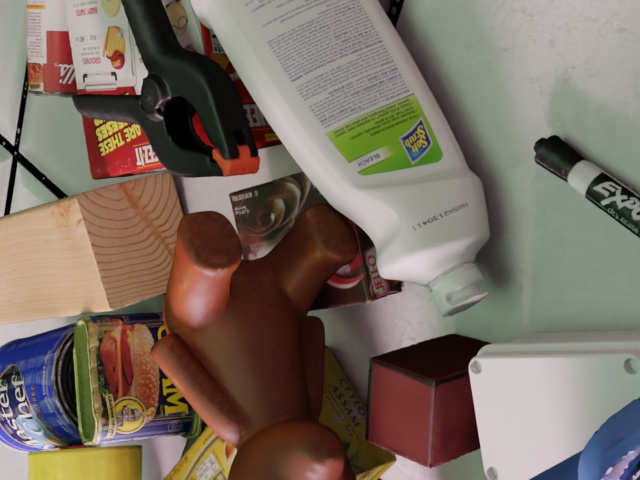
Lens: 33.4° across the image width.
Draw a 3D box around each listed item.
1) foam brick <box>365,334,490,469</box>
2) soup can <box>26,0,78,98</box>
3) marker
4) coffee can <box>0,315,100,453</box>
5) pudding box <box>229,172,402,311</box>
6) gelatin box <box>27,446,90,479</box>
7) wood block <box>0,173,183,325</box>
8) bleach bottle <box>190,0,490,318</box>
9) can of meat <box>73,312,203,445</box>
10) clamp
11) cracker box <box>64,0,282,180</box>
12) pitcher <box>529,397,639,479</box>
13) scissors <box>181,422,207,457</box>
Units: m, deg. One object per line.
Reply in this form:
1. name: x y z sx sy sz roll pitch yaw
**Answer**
1. foam brick: 0.071 0.091 0.618 0.053 0.078 0.051 14 108 46
2. soup can: -0.201 -0.168 0.861 0.069 0.068 0.102 14 106 44
3. marker: 0.157 -0.018 0.551 0.121 0.020 0.020 43 125 33
4. coffee can: -0.213 0.124 0.901 0.141 0.102 0.103 -17 85 46
5. pudding box: -0.005 0.001 0.707 0.114 0.039 0.090 -12 90 47
6. gelatin box: -0.242 0.219 1.002 0.073 0.030 0.089 36 122 38
7. wood block: -0.204 0.011 0.875 0.207 0.090 0.091 -10 96 46
8. bleach bottle: 0.019 -0.067 0.631 0.251 0.102 0.068 63 176 16
9. can of meat: -0.142 0.105 0.821 0.058 0.083 0.102 -27 67 62
10. clamp: -0.097 -0.104 0.684 0.172 0.039 0.120 34 127 31
11. cracker box: -0.111 -0.160 0.767 0.164 0.071 0.214 -6 94 47
12. pitcher: 0.169 0.112 0.426 0.243 0.144 0.149 -33 83 27
13. scissors: -0.087 0.093 0.827 0.202 0.016 0.096 -51 60 39
